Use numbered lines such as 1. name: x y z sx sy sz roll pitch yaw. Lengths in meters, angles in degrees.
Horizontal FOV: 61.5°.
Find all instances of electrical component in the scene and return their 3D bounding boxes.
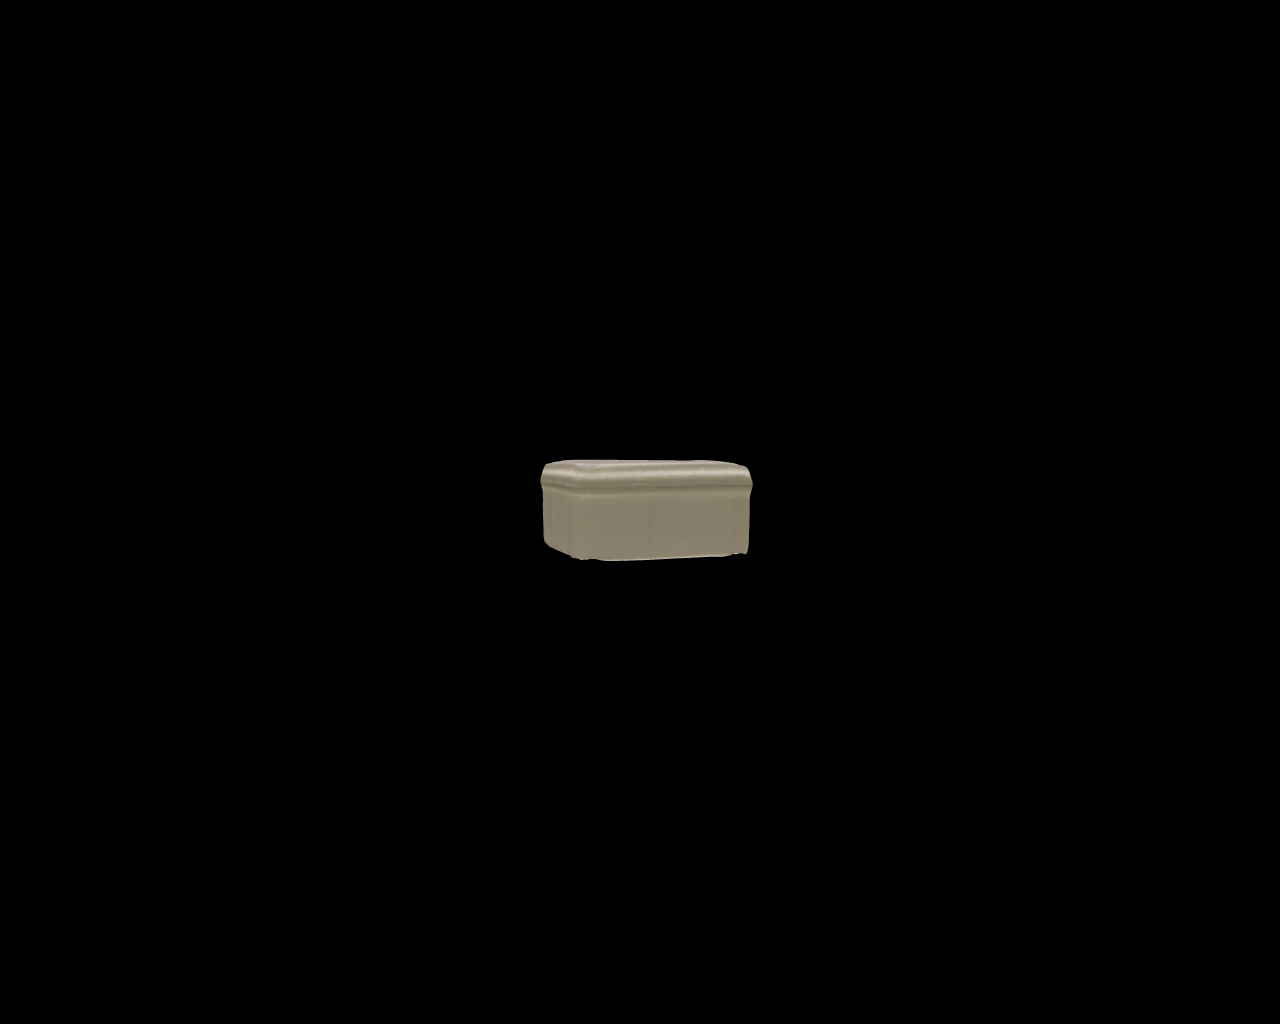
1. electrical component: 0.001 -0.003 0.650 0.109 0.056 0.109 -1 4 -15
